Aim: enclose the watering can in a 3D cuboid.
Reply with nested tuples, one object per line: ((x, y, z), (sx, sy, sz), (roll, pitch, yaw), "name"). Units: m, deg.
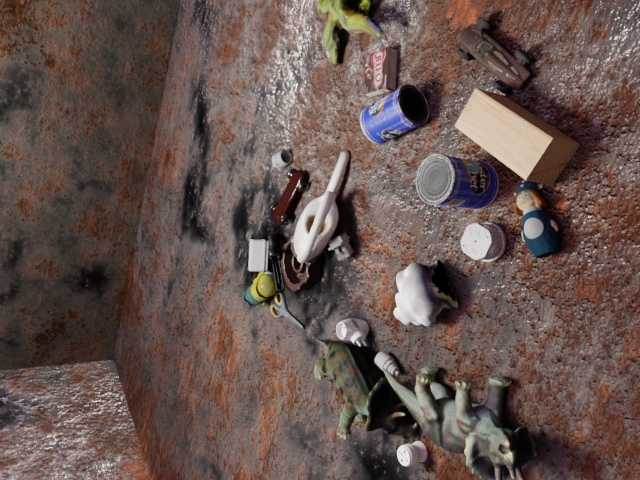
((0.004, -0.074, 1.465), (0.220, 0.104, 0.355), (119, 174, -61), "watering can")

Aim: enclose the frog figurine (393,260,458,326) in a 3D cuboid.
((0.212, 0.130, 1.156), (0.157, 0.123, 0.138), (-36, 77, 34), "frog figurine")

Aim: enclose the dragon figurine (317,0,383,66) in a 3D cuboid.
((0.069, -0.611, 1.470), (0.237, 0.122, 0.419), (105, 153, -53), "dragon figurine")
